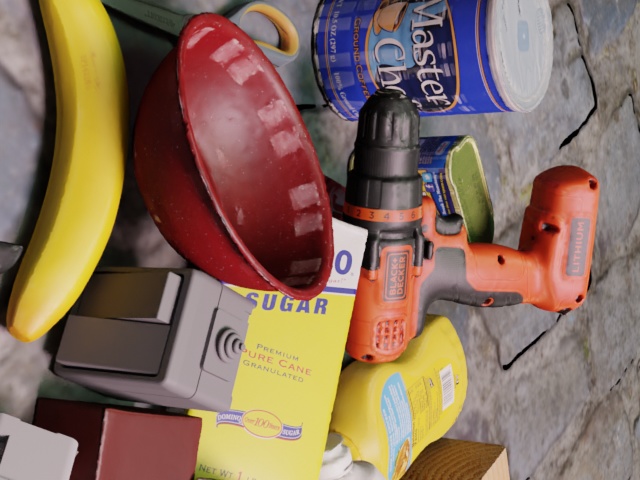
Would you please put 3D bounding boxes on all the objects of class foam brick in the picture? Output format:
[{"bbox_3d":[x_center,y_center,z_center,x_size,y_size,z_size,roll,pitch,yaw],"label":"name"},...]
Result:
[{"bbox_3d":[-0.107,0.113,0.556,0.078,0.051,0.053,21,74,-55],"label":"foam brick"}]

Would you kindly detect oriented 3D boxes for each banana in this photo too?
[{"bbox_3d":[-0.128,-0.049,0.537,0.069,0.037,0.198,-2,91,-37],"label":"banana"}]

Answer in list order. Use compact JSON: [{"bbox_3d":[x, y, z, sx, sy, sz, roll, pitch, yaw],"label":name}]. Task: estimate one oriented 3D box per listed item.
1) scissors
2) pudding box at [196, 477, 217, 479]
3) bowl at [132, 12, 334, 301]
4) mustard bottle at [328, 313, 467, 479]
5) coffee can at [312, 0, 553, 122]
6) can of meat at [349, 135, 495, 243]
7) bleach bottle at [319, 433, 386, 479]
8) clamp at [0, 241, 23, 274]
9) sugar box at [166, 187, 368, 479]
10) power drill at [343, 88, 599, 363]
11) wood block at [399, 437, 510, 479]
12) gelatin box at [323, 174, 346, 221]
[{"bbox_3d":[-0.070,-0.105,0.637,0.201,0.016,0.096,-17,100,-56],"label":"scissors"},{"bbox_3d":[-0.051,0.196,0.578,0.090,0.039,0.113,71,28,-61],"label":"pudding box"},{"bbox_3d":[-0.052,-0.037,0.573,0.162,0.055,0.162,52,26,-40],"label":"bowl"},{"bbox_3d":[0.044,0.130,0.782,0.191,0.058,0.096,-31,121,-53],"label":"mustard bottle"},{"bbox_3d":[0.080,-0.138,0.755,0.102,0.141,0.103,-2,92,-57],"label":"coffee can"},{"bbox_3d":[0.079,-0.030,0.809,0.057,0.084,0.102,-51,131,-44],"label":"can of meat"},{"bbox_3d":[0.028,0.247,0.690,0.102,0.068,0.251,-27,107,-39],"label":"bleach bottle"},{"bbox_3d":[-0.208,-0.009,0.409,0.209,0.036,0.164,-51,132,-41],"label":"clamp"},{"bbox_3d":[-0.033,0.064,0.642,0.093,0.048,0.176,19,74,-25],"label":"sugar box"},{"bbox_3d":[0.101,-0.012,0.736,0.187,0.057,0.184,-3,107,-24],"label":"power drill"},{"bbox_3d":[0.103,0.270,0.847,0.090,0.091,0.206,-31,116,-53],"label":"wood block"},{"bbox_3d":[-0.005,0.001,0.729,0.073,0.030,0.089,27,69,-54],"label":"gelatin box"}]
